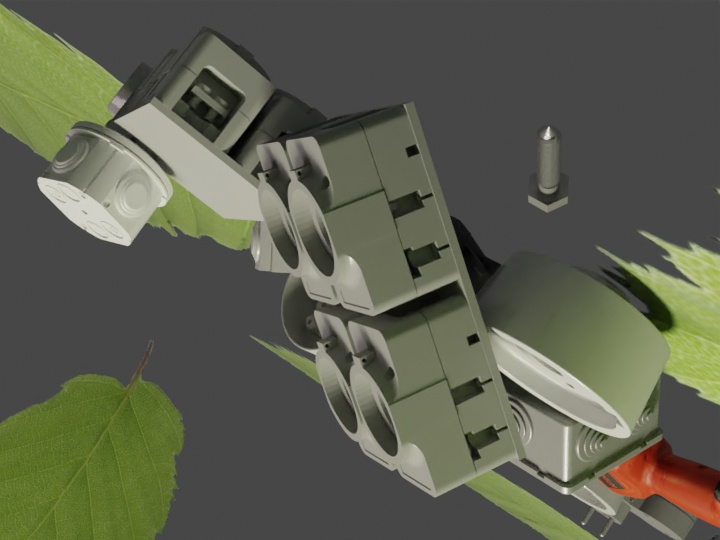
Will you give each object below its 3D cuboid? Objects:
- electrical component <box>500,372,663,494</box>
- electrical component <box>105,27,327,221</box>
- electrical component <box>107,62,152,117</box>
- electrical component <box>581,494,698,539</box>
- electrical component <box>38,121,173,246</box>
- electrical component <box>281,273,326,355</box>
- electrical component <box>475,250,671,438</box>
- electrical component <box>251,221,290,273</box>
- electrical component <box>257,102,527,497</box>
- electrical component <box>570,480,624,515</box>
[{"bbox_3d":[0.126,0.082,0.662,0.100,0.100,0.048,27,129,47],"label":"electrical component"},{"bbox_3d":[-0.087,-0.087,0.676,0.105,0.060,0.186,39,170,-19],"label":"electrical component"},{"bbox_3d":[-0.149,-0.100,0.782,0.077,0.079,0.044,38,140,-14],"label":"electrical component"},{"bbox_3d":[0.226,0.201,0.957,0.138,0.073,0.052,31,170,24],"label":"electrical component"},{"bbox_3d":[-0.171,-0.058,0.725,0.080,0.051,0.080,27,158,12],"label":"electrical component"},{"bbox_3d":[-0.015,0.026,0.880,0.064,0.099,0.099,33,173,-28],"label":"electrical component"},{"bbox_3d":[0.111,0.033,0.569,0.108,0.060,0.108,35,170,7],"label":"electrical component"},{"bbox_3d":[-0.038,-0.024,0.756,0.080,0.051,0.080,2,-178,0],"label":"electrical component"},{"bbox_3d":[0.009,0.015,0.561,0.105,0.060,0.186,10,121,69],"label":"electrical component"},{"bbox_3d":[0.180,0.147,0.893,0.108,0.060,0.108,34,170,7],"label":"electrical component"}]
